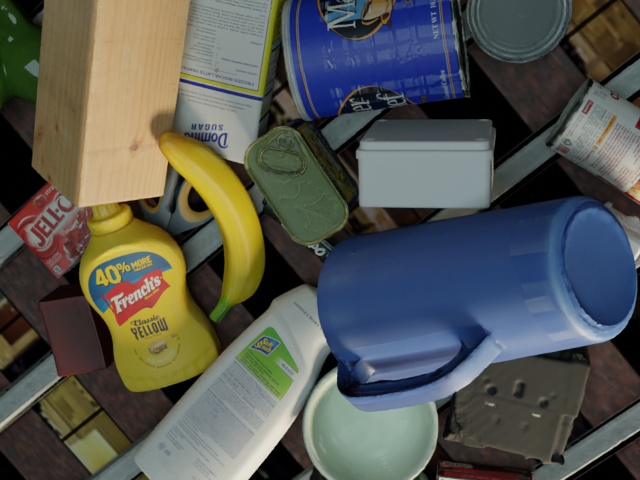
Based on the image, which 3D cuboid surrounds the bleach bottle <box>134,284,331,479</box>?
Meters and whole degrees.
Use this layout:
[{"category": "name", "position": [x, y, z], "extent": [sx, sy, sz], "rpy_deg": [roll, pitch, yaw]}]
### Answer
[{"category": "bleach bottle", "position": [-0.051, 0.137, 0.977], "extent": [0.102, 0.068, 0.251], "rpy_deg": [43, 91, 7]}]

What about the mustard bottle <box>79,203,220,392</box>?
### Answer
[{"category": "mustard bottle", "position": [-0.167, 0.042, 0.983], "extent": [0.096, 0.058, 0.191], "rpy_deg": [-18, 110, 5]}]

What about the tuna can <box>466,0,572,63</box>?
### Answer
[{"category": "tuna can", "position": [0.165, -0.192, 0.888], "extent": [0.086, 0.033, 0.086], "rpy_deg": [3, 104, 10]}]

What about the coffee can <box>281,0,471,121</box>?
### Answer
[{"category": "coffee can", "position": [0.048, -0.159, 0.884], "extent": [0.140, 0.102, 0.103], "rpy_deg": [-7, 103, 12]}]

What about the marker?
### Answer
[{"category": "marker", "position": [-0.006, 0.001, 0.966], "extent": [0.121, 0.020, 0.020], "rpy_deg": [41, 108, 14]}]

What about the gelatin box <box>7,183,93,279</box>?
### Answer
[{"category": "gelatin box", "position": [-0.241, -0.019, 1.014], "extent": [0.089, 0.030, 0.073], "rpy_deg": [-40, 94, 17]}]

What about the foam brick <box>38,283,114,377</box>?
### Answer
[{"category": "foam brick", "position": [-0.228, 0.084, 1.027], "extent": [0.053, 0.051, 0.078], "rpy_deg": [-9, 102, 12]}]

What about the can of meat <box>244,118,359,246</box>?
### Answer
[{"category": "can of meat", "position": [-0.013, -0.055, 0.932], "extent": [0.057, 0.084, 0.102], "rpy_deg": [-32, 96, 17]}]

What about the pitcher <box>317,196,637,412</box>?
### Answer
[{"category": "pitcher", "position": [0.118, 0.048, 0.846], "extent": [0.243, 0.144, 0.149], "rpy_deg": [-15, 83, 48]}]

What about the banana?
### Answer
[{"category": "banana", "position": [-0.088, -0.017, 0.958], "extent": [0.037, 0.069, 0.198], "rpy_deg": [21, 134, 46]}]

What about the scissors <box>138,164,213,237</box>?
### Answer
[{"category": "scissors", "position": [-0.139, 0.007, 1.008], "extent": [0.096, 0.016, 0.202], "rpy_deg": [8, 106, 8]}]

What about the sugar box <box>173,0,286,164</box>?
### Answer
[{"category": "sugar box", "position": [-0.084, -0.161, 0.927], "extent": [0.093, 0.048, 0.176], "rpy_deg": [16, 119, 7]}]

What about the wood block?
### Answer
[{"category": "wood block", "position": [-0.178, -0.143, 0.905], "extent": [0.090, 0.090, 0.206], "rpy_deg": [37, 125, 40]}]

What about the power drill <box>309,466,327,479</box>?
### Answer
[{"category": "power drill", "position": [-0.065, 0.269, 1.038], "extent": [0.188, 0.057, 0.184], "rpy_deg": [14, 103, 8]}]

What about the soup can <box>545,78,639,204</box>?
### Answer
[{"category": "soup can", "position": [0.247, -0.080, 0.883], "extent": [0.102, 0.068, 0.068], "rpy_deg": [32, 108, 3]}]

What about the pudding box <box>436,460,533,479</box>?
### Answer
[{"category": "pudding box", "position": [0.151, 0.268, 1.006], "extent": [0.090, 0.039, 0.113], "rpy_deg": [5, 103, 10]}]
